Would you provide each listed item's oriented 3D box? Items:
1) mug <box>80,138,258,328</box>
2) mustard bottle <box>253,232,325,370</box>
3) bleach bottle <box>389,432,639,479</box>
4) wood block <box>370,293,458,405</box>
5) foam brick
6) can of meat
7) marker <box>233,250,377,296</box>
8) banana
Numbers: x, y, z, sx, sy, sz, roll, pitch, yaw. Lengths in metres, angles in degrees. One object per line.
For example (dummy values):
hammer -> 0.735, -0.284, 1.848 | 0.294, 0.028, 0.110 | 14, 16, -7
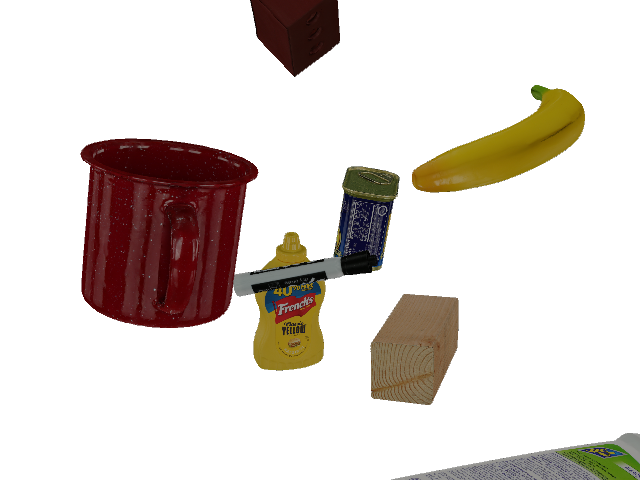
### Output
mug -> -0.080, -0.001, 0.560 | 0.093, 0.081, 0.117 | 2, 18, -20
mustard bottle -> -0.041, 0.080, 1.451 | 0.096, 0.192, 0.058 | -4, 23, -15
bleach bottle -> 0.153, 0.162, 0.627 | 0.250, 0.068, 0.103 | -7, 20, -23
wood block -> 0.143, 0.156, 1.579 | 0.091, 0.090, 0.205 | 4, 18, 16
foam brick -> -0.020, -0.181, 0.854 | 0.053, 0.051, 0.078 | -38, -18, -10
can of meat -> 0.047, -0.024, 1.123 | 0.057, 0.084, 0.102 | 10, 19, 3
marker -> -0.013, 0.027, 0.877 | 0.121, 0.020, 0.020 | -11, -2, 13
banana -> 0.148, -0.075, 0.799 | 0.070, 0.037, 0.197 | -1, 23, 42
